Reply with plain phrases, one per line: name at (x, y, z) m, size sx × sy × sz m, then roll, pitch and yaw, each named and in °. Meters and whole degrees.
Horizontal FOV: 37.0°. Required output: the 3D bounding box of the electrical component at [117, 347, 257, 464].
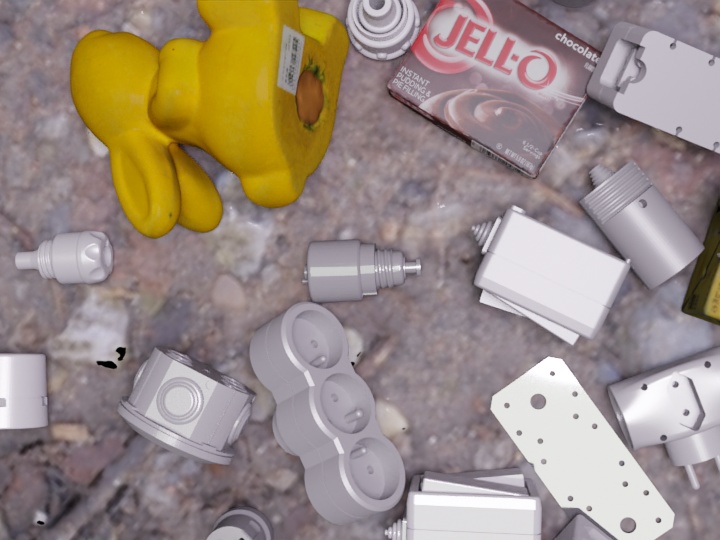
electrical component at (-0.108, 0.086, 0.681) m, size 0.080 × 0.080 × 0.051 m, roll 26°, pitch 87°, yaw 5°

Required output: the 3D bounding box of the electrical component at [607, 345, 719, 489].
electrical component at (0.205, 0.096, 0.670) m, size 0.077 × 0.043 × 0.079 m, roll -21°, pitch 88°, yaw 5°

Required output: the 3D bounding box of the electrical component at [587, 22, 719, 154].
electrical component at (0.190, -0.109, 0.646) m, size 0.089 × 0.055 × 0.050 m, roll 19°, pitch 106°, yaw -14°

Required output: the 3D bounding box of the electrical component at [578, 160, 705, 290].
electrical component at (0.172, -0.033, 0.674) m, size 0.043 × 0.043 × 0.081 m, roll -39°, pitch 86°, yaw 4°

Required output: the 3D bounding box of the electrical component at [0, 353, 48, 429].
electrical component at (-0.232, 0.078, 0.704) m, size 0.055 × 0.055 × 0.047 m, roll 0°, pitch 86°, yaw 5°

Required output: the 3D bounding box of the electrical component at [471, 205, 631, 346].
electrical component at (0.109, 0.002, 0.670) m, size 0.096 × 0.062 × 0.061 m, roll 25°, pitch 92°, yaw 5°

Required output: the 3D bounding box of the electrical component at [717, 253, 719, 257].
electrical component at (0.230, -0.028, 0.600) m, size 0.066 × 0.048 × 0.055 m, roll -20°, pitch 95°, yaw 5°

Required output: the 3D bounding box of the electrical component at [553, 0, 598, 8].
electrical component at (0.138, -0.195, 0.676) m, size 0.055 × 0.047 × 0.055 m, roll 0°, pitch 90°, yaw 5°

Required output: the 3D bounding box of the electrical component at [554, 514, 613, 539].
electrical component at (0.128, 0.204, 0.666) m, size 0.047 × 0.066 × 0.076 m, roll 38°, pitch 109°, yaw 4°

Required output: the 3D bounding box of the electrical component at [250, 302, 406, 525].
electrical component at (-0.031, 0.096, 0.687) m, size 0.074 × 0.052 × 0.138 m, roll -33°, pitch 78°, yaw 44°

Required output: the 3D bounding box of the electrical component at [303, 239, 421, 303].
electrical component at (0.000, 0.000, 0.690) m, size 0.078 × 0.040 × 0.040 m, roll -3°, pitch 89°, yaw 5°

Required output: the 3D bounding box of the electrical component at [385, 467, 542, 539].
electrical component at (0.064, 0.157, 0.673) m, size 0.096 × 0.062 × 0.061 m, roll 1°, pitch 90°, yaw 5°

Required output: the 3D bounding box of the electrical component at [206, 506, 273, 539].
electrical component at (-0.079, 0.177, 0.693) m, size 0.040 × 0.046 × 0.040 m, roll 0°, pitch 90°, yaw 5°

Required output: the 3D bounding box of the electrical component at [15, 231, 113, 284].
electrical component at (-0.197, -0.008, 0.711) m, size 0.061 × 0.035 × 0.035 m, roll -3°, pitch 89°, yaw 7°

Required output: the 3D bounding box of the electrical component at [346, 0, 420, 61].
electrical component at (0.013, -0.161, 0.679) m, size 0.048 × 0.062 × 0.048 m, roll 0°, pitch 89°, yaw 5°
